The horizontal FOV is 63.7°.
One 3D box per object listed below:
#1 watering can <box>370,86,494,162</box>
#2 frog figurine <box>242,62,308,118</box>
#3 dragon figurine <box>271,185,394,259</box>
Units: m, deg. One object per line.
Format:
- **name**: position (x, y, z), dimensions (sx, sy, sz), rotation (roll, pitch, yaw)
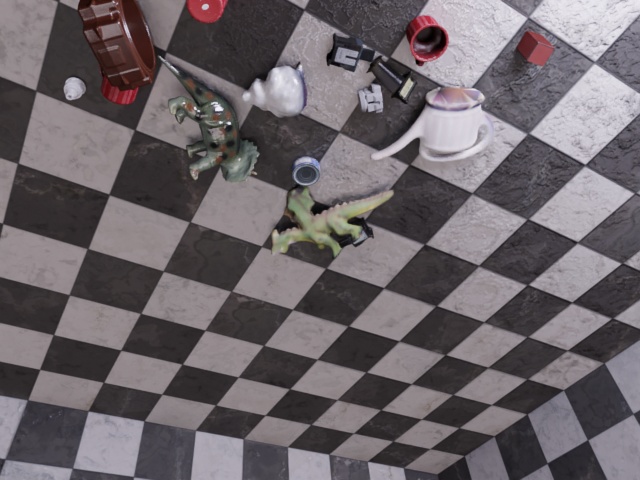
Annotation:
- **watering can**: position (0.312, -0.306, 1.408), dimensions (0.348, 0.106, 0.219), rotation (-5, 131, -3)
- **frog figurine**: position (-0.115, -0.369, 1.298), dimensions (0.160, 0.125, 0.134), rotation (-13, 153, -10)
- **dragon figurine**: position (0.005, -0.080, 1.592), dimensions (0.240, 0.125, 0.406), rotation (38, 110, -23)
